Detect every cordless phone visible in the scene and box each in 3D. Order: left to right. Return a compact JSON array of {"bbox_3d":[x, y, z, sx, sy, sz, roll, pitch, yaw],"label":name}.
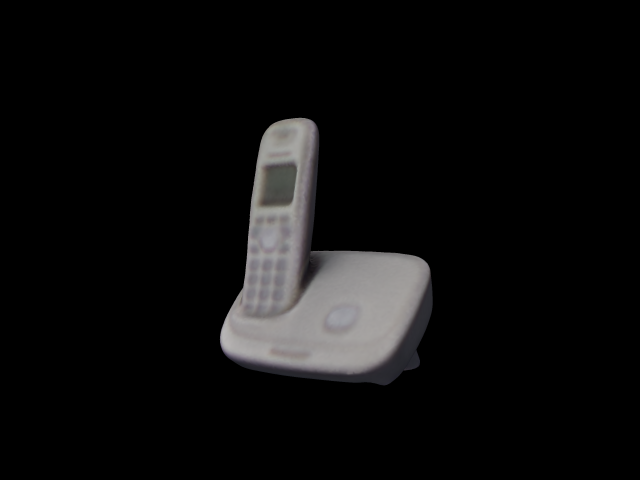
[{"bbox_3d":[0.004,0.001,0.400,0.147,0.185,0.094,0,0,32],"label":"cordless phone"}]
